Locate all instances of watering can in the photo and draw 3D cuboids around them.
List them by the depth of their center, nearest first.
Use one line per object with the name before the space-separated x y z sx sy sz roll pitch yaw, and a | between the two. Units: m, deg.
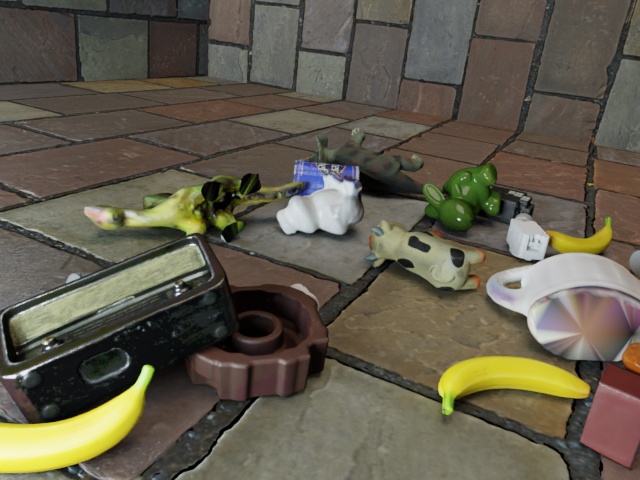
watering can | 0.419 0.080 0.733 0.347 0.103 0.227 -2 18 19

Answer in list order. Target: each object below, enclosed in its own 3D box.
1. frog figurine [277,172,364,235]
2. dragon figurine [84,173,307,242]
frog figurine | 0.003 -0.051 1.012 0.161 0.120 0.139 -43 52 -16
dragon figurine | -0.237 -0.077 0.984 0.244 0.120 0.414 13 20 36
